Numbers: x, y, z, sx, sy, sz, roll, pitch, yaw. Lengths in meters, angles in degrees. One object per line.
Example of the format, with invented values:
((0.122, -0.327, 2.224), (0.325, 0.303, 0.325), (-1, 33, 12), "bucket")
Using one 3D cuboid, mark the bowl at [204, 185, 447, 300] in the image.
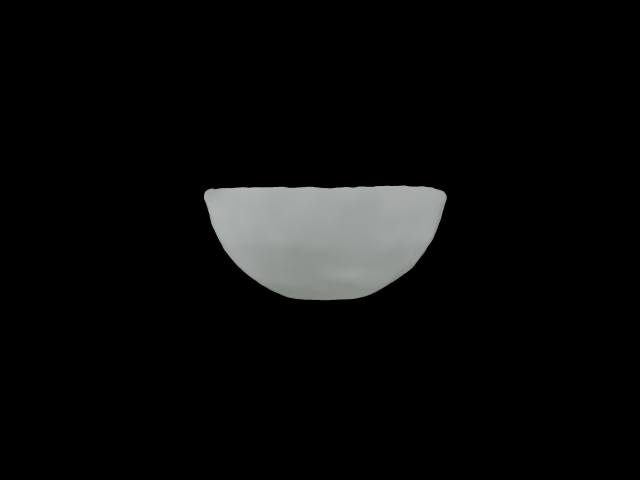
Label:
((0.004, 0.001, 0.400), (0.167, 0.075, 0.167), (0, 3, 0), "bowl")
